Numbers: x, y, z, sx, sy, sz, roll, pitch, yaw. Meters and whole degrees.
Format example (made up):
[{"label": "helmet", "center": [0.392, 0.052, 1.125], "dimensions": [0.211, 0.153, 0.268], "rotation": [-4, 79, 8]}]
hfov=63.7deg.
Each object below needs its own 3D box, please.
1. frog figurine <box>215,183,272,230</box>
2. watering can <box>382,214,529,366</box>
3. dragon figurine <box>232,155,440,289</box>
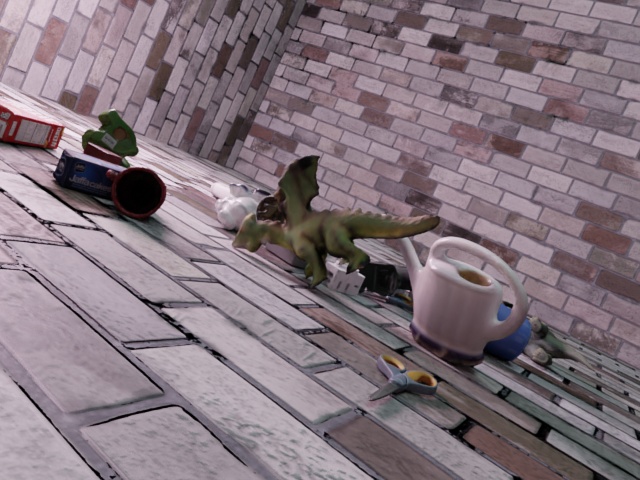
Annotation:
[{"label": "frog figurine", "center": [-0.204, -0.062, 1.312], "dimensions": [0.137, 0.120, 0.163], "rotation": [32, 39, -11]}, {"label": "watering can", "center": [0.224, 0.093, 0.978], "dimensions": [0.104, 0.221, 0.351], "rotation": [-3, 23, -41]}, {"label": "dragon figurine", "center": [0.003, -0.051, 1.010], "dimensions": [0.242, 0.407, 0.123], "rotation": [63, 22, -2]}]
